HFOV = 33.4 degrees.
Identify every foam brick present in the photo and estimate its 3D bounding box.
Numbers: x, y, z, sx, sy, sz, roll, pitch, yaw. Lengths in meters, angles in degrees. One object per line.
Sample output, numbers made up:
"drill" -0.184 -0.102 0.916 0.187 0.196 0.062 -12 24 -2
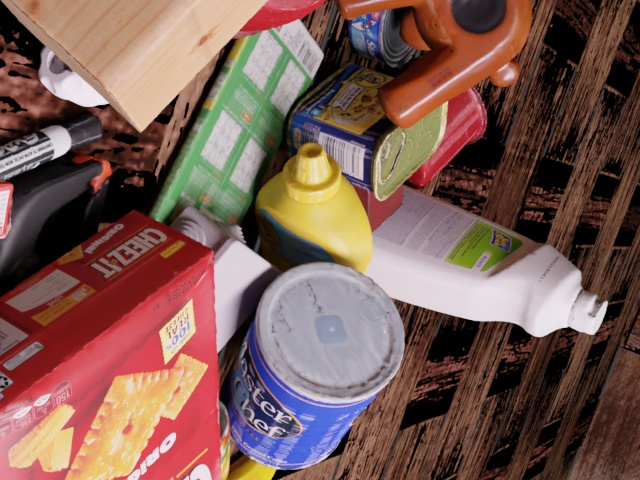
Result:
"foam brick" 0.021 -0.048 0.844 0.052 0.078 0.051 -45 148 -39

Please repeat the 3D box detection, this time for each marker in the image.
"marker" -0.160 -0.044 0.565 0.120 0.020 0.020 -35 140 -48

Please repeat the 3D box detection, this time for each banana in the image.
"banana" -0.087 0.204 0.898 0.197 0.037 0.069 -13 105 -61

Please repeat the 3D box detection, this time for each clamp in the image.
"clamp" -0.169 0.029 0.587 0.171 0.039 0.120 -52 155 -28

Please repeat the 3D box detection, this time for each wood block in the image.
"wood block" -0.052 -0.162 0.506 0.206 0.090 0.091 -47 176 -4

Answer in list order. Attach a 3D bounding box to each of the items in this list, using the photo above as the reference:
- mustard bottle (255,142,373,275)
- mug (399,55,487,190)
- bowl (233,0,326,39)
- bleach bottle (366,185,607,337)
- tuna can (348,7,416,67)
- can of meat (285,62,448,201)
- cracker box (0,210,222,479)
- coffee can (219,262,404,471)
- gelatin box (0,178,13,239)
"mustard bottle" -0.005 0.001 0.795 0.058 0.096 0.192 -41 150 -28
"mug" 0.081 -0.103 0.902 0.081 0.093 0.117 -46 154 -28
"bowl" -0.026 -0.184 0.610 0.161 0.055 0.162 -23 132 -29
"bleach bottle" 0.103 0.020 0.857 0.102 0.251 0.068 -48 149 -33
"tuna can" 0.058 -0.184 0.853 0.086 0.034 0.086 -43 146 -40
"can of meat" 0.035 -0.085 0.803 0.102 0.084 0.057 -44 146 -39
"cracker box" -0.131 0.115 0.602 0.163 0.072 0.214 -38 142 -40
"coffee can" -0.010 0.093 0.764 0.102 0.103 0.140 -48 172 -34
"gelatin box" -0.191 -0.018 0.464 0.089 0.073 0.030 -20 129 -58
